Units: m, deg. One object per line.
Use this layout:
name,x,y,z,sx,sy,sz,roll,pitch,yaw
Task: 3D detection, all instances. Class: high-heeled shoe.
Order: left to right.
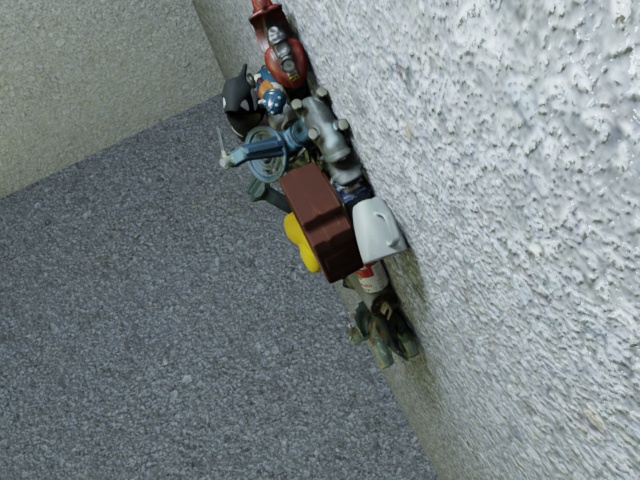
high-heeled shoe,-0.164,-0.248,1.121,0.248,0.086,0.145,97,179,-58

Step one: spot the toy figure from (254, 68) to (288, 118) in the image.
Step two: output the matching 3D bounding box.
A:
toy figure,-0.095,-0.289,1.042,0.155,0.064,0.057,-111,25,-51

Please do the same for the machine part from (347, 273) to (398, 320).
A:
machine part,0.130,0.117,1.373,0.079,0.079,0.243,66,175,-33

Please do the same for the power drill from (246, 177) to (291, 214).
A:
power drill,-0.093,-0.098,1.427,0.207,0.086,0.232,37,-172,-26

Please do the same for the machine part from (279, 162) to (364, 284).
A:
machine part,0.004,-0.034,1.046,0.202,0.087,0.200,60,176,40

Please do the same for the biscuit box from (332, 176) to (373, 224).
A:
biscuit box,0.077,-0.050,1.089,0.202,0.063,0.059,70,174,-57

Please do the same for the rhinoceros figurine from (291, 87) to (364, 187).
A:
rhinoceros figurine,0.013,-0.183,0.977,0.190,0.073,0.112,62,174,15

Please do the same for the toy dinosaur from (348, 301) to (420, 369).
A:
toy dinosaur,0.167,0.229,1.415,0.192,0.131,0.404,62,169,9

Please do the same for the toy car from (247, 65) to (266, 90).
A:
toy car,-0.116,-0.376,1.237,0.053,0.089,0.202,66,176,-29

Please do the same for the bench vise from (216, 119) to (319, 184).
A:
bench vise,-0.093,-0.185,1.081,0.224,0.240,0.128,-15,95,43

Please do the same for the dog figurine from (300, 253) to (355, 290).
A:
dog figurine,0.045,0.082,1.595,0.121,0.172,0.190,-98,-9,-71

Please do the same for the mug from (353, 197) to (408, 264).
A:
mug,0.099,-0.021,0.933,0.109,0.081,0.107,126,124,-75

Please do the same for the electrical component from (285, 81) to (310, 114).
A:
electrical component,-0.056,-0.326,1.112,0.075,0.048,0.119,58,175,44

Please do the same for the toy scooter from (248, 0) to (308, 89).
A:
toy scooter,-0.078,-0.361,0.950,0.135,0.075,0.183,-75,-39,-86

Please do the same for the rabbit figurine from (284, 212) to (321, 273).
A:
rabbit figurine,-0.003,-0.004,1.225,0.122,0.173,0.162,127,154,-44

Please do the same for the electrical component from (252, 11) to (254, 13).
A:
electrical component,-0.096,-0.413,1.064,0.102,0.045,0.078,60,173,31

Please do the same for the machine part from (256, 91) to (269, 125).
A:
machine part,-0.142,-0.284,1.322,0.179,0.056,0.179,166,90,-78

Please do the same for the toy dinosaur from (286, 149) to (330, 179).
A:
toy dinosaur,-0.057,-0.227,1.369,0.472,0.105,0.198,48,162,56
